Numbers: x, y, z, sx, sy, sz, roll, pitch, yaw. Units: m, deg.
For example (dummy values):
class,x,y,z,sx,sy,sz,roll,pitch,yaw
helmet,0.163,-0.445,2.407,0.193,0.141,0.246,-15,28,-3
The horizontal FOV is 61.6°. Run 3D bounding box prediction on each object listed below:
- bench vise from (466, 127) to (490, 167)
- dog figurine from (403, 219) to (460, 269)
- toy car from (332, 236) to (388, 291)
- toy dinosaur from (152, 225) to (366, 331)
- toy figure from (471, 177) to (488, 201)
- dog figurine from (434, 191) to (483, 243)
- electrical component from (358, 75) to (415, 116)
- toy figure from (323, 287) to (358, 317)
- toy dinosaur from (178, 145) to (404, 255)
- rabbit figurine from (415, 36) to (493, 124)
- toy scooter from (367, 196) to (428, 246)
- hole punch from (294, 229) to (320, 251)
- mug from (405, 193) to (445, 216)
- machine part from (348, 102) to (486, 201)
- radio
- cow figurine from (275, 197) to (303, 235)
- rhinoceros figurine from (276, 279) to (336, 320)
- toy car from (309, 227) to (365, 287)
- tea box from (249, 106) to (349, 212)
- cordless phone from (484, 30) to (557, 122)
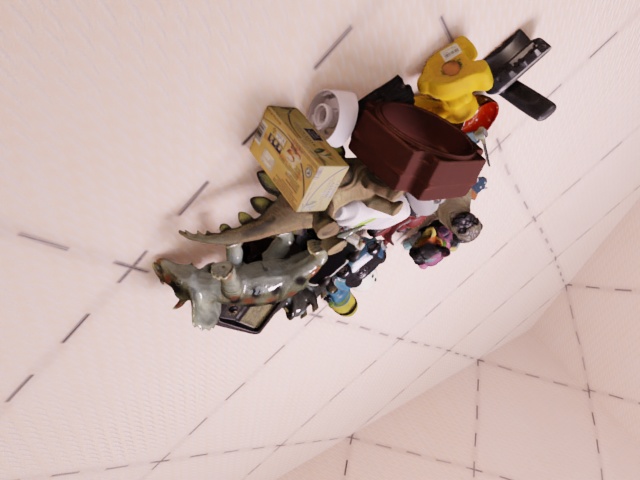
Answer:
class,x,y,z,sx,sy,sz,roll,pitch,yaw
bench vise,0.232,-0.179,1.127,0.223,0.128,0.241,-17,179,-44
dog figurine,0.315,0.005,1.445,0.191,0.108,0.219,-32,175,-7
toy car,0.082,0.042,1.331,0.161,0.103,0.109,-44,151,4
toy dinosaur,-0.107,0.069,1.035,0.405,0.131,0.192,-6,141,-18
toy figure,0.399,-0.120,1.493,0.154,0.058,0.064,-48,155,7
dog figurine,0.367,-0.080,1.379,0.172,0.191,0.121,-27,148,-21
electrical component,0.121,-0.234,1.042,0.134,0.058,0.114,-36,148,-3
toy figure,0.051,0.154,1.465,0.082,0.089,0.180,-30,152,-4
toy dinosaur,-0.013,-0.072,0.977,0.471,0.199,0.105,-26,149,-19
rabbit figurine,0.265,-0.282,1.065,0.162,0.122,0.173,-37,151,9
toy scooter,0.200,-0.041,1.371,0.184,0.075,0.135,-28,148,-13
hole punch,-0.002,-0.004,1.214,0.116,0.092,0.142,5,142,-5
mug,0.251,-0.111,1.260,0.081,0.110,0.107,-39,127,-31
machine part,0.169,-0.160,0.933,0.201,0.202,0.087,-8,136,-40
radio,-0.141,0.098,1.168,0.131,0.073,0.229,18,120,-32
cow figurine,-0.040,-0.066,1.087,0.167,0.068,0.098,-11,135,-45
rhinoceros figurine,-0.049,0.132,1.314,0.190,0.112,0.073,-34,180,-32
toy car,0.018,0.038,1.152,0.073,0.056,0.201,29,135,-17
tea box,-0.039,-0.136,0.892,0.068,0.170,0.098,-7,140,-41
cordless phone,0.439,-0.336,1.113,0.146,0.184,0.088,-40,145,4
